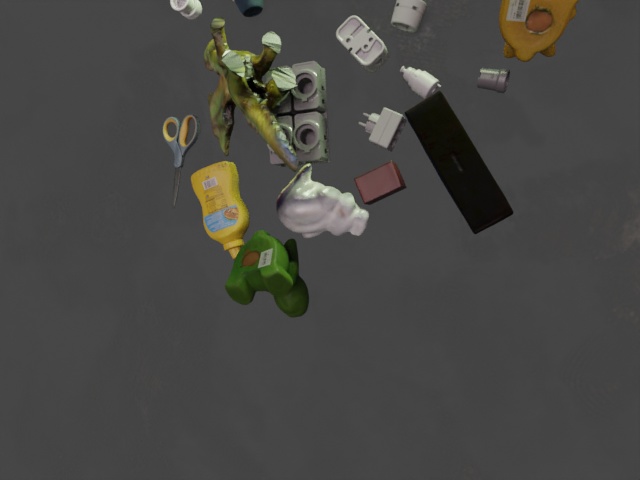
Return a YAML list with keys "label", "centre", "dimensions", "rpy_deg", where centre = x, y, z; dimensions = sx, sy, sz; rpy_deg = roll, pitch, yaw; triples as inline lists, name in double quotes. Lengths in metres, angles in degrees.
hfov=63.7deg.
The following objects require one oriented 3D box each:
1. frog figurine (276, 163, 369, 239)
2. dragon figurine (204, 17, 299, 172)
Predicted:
- label: "frog figurine"
  centre: [0.003, -0.048, 0.950]
  dimensions: [0.160, 0.125, 0.134]
  rpy_deg: [41, 135, 6]
- label: "dragon figurine"
  centre: [-0.149, -0.255, 0.983]
  dimensions: [0.238, 0.122, 0.416]
  rpy_deg: [-49, 53, 56]
